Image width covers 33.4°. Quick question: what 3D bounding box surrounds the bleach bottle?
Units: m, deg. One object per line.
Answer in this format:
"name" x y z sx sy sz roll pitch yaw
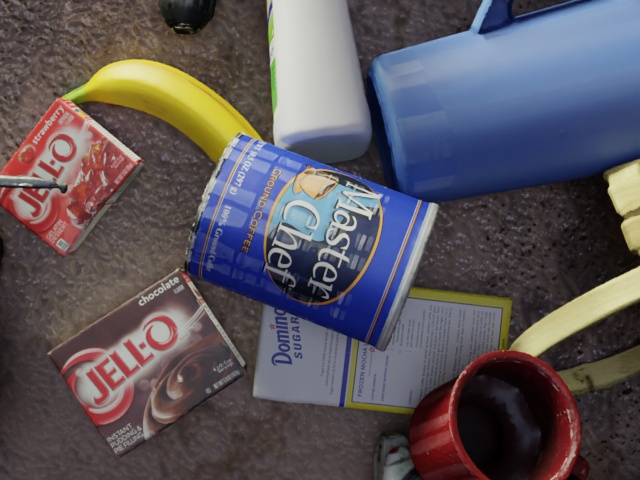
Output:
"bleach bottle" -0.012 -0.185 0.753 0.068 0.102 0.251 -7 82 -2

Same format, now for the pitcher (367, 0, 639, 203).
"pitcher" 0.158 -0.109 0.737 0.243 0.145 0.149 -13 69 -1

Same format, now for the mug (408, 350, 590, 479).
"mug" 0.119 0.131 0.697 0.117 0.082 0.093 26 64 -10

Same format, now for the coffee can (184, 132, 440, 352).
"coffee can" -0.005 0.001 0.701 0.140 0.103 0.103 21 88 4

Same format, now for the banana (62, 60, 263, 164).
"banana" -0.088 -0.075 0.770 0.198 0.037 0.070 33 116 0

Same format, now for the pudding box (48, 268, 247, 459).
"pudding box" -0.121 0.087 0.761 0.113 0.039 0.090 -33 91 -3

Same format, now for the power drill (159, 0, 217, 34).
"power drill" -0.066 -0.240 0.698 0.057 0.188 0.184 7 86 -18

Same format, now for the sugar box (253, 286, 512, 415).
"sugar box" 0.044 0.076 0.769 0.176 0.048 0.093 7 89 0

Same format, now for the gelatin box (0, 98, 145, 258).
"gelatin box" -0.181 -0.044 0.757 0.073 0.030 0.089 40 98 -3
